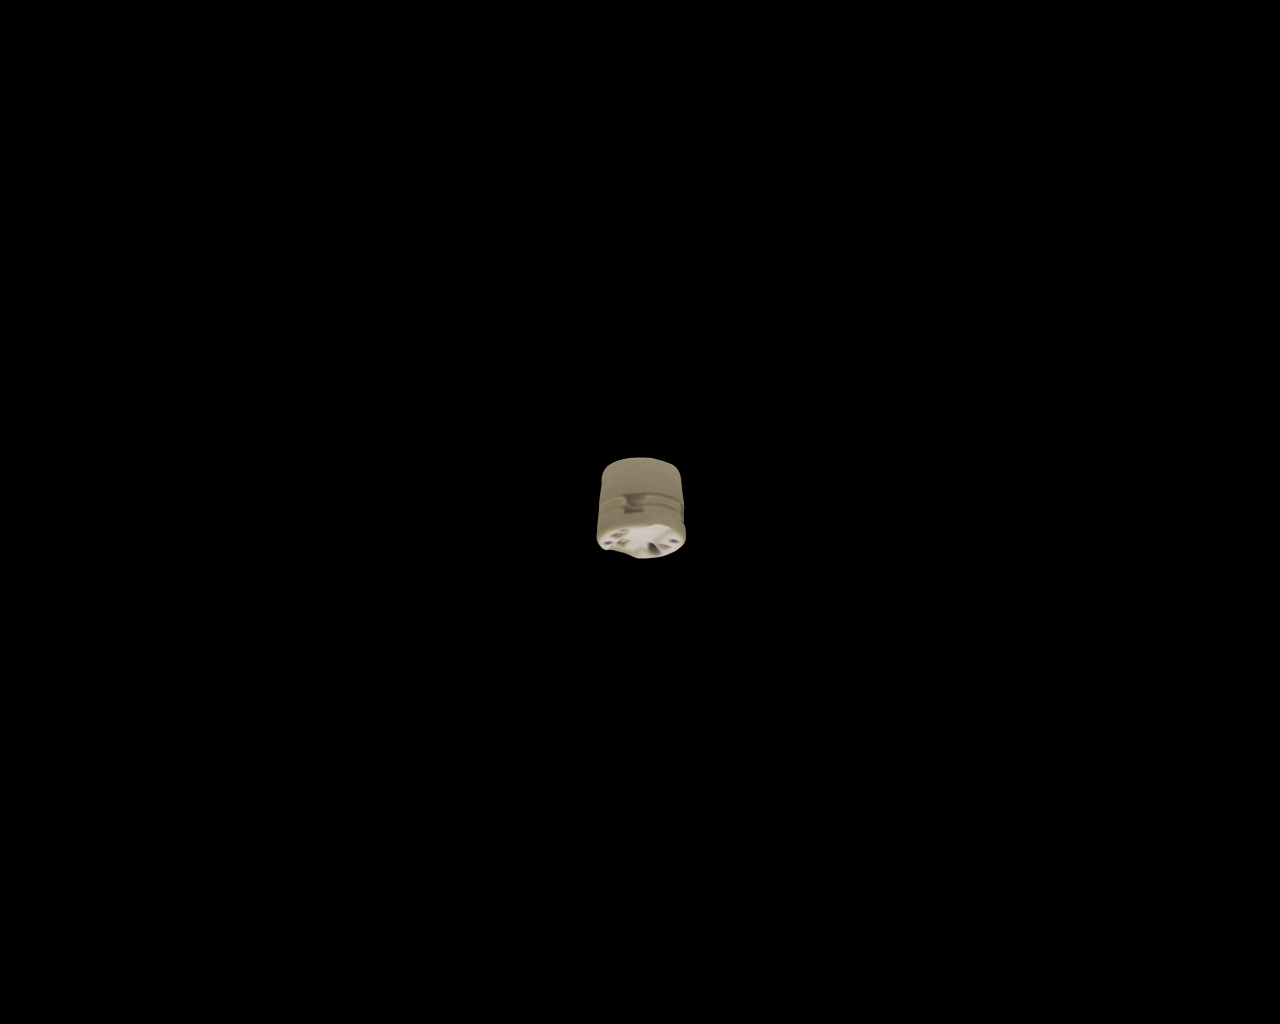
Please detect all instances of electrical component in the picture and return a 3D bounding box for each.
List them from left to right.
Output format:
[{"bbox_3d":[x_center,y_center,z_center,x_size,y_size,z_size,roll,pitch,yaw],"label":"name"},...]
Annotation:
[{"bbox_3d":[0.001,-0.003,0.650,0.055,0.047,0.055,0,-24,0],"label":"electrical component"}]
